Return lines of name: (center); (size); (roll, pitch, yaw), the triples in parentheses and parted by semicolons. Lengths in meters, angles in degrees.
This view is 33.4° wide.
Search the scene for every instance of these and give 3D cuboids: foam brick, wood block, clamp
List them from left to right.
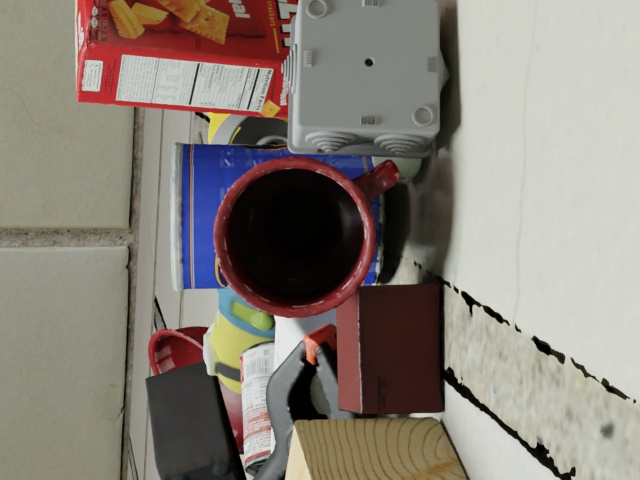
clamp: (0.006, 0.142, 0.706); (0.039, 0.120, 0.171); (-36, -39, -54)
wood block: (0.022, 0.215, 0.634); (0.090, 0.090, 0.206); (-113, 29, -58)
foam brick: (0.041, 0.066, 0.649); (0.051, 0.053, 0.078); (161, 109, -75)

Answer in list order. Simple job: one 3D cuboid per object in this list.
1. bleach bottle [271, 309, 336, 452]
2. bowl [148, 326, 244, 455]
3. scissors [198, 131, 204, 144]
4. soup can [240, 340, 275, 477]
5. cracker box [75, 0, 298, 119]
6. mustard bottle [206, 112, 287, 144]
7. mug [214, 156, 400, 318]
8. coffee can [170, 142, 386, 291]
bleach bottle: (-0.007, 0.163, 0.808); (0.103, 0.068, 0.251); (-121, 34, -57)
bowl: (-0.108, 0.148, 1.132); (0.162, 0.055, 0.162); (29, 139, 28)
scissors: (-0.106, -0.035, 1.061); (0.096, 0.016, 0.202); (93, 165, -72)
soup can: (-0.033, 0.144, 0.903); (0.069, 0.068, 0.102); (116, 153, -59)
cracker box: (-0.092, -0.186, 0.881); (0.072, 0.213, 0.164); (112, 155, -50)
mustard bottle: (-0.067, -0.142, 1.030); (0.058, 0.096, 0.191); (52, -169, -33)
mug: (-0.003, -0.013, 0.644); (0.093, 0.117, 0.081); (54, -174, -5)
coffee can: (-0.031, -0.016, 0.741); (0.103, 0.140, 0.103); (179, 90, -85)
